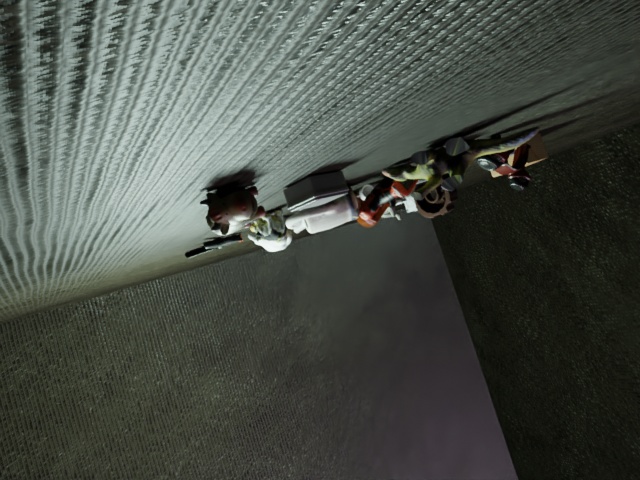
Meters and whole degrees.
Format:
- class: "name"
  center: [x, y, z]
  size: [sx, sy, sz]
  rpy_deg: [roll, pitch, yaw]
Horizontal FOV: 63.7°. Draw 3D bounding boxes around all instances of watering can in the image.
- class: "watering can"
  center: [0.005, -0.078, 1.556]
  size: [0.224, 0.104, 0.346]
  rpy_deg: [-18, 177, -3]

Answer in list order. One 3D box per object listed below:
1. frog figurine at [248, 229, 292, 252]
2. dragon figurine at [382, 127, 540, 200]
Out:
- class: "frog figurine"
  center: [-0.180, -0.006, 1.847]
  size: [0.137, 0.121, 0.161]
  rpy_deg: [2, -163, 22]
- class: "dragon figurine"
  center: [0.340, -0.216, 1.292]
  size: [0.407, 0.121, 0.247]
  rpy_deg: [-17, -165, 27]
